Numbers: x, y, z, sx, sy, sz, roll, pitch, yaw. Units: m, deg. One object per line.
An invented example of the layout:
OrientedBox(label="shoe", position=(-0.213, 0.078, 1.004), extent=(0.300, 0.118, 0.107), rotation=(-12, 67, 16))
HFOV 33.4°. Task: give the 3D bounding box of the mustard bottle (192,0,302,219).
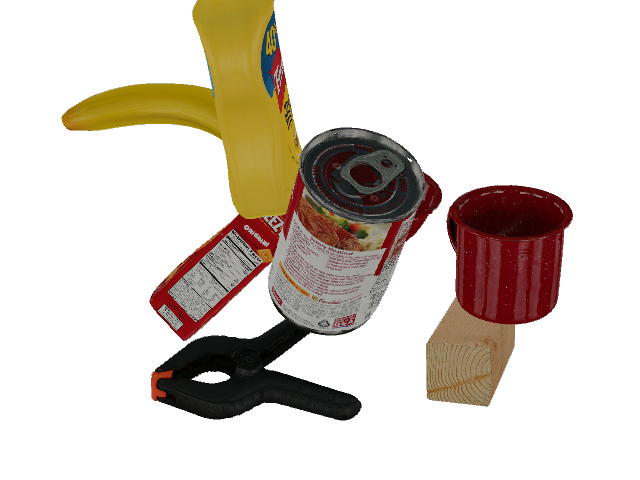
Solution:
OrientedBox(label="mustard bottle", position=(-0.052, -0.119, 0.759), extent=(0.058, 0.191, 0.096), rotation=(-6, 29, 9))

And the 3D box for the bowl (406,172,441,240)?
OrientedBox(label="bowl", position=(0.037, -0.029, 1.058), extent=(0.162, 0.055, 0.162), rotation=(3, 28, -2))

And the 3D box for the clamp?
OrientedBox(label="clamp", position=(-0.057, 0.103, 0.900), extent=(0.171, 0.039, 0.120), rotation=(1, 38, -10))

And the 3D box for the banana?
OrientedBox(label="banana", position=(-0.138, -0.114, 0.965), extent=(0.198, 0.037, 0.069), rotation=(12, 48, 21))

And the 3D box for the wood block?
OrientedBox(label="wood block", position=(0.222, 0.153, 1.550), extent=(0.091, 0.090, 0.205), rotation=(4, 18, 19))

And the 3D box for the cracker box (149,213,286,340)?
OrientedBox(label="cracker box", position=(-0.085, 0.002, 1.234), extent=(0.214, 0.072, 0.164), rotation=(-42, 3, 26))

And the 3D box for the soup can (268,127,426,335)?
OrientedBox(label="soup can", position=(0.012, -0.003, 0.592), extent=(0.068, 0.068, 0.102), rotation=(0, -40, -16))

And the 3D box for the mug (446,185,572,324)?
OrientedBox(label="mug", position=(0.141, 0.008, 0.848), extent=(0.093, 0.081, 0.117), rotation=(-21, 34, -30))
